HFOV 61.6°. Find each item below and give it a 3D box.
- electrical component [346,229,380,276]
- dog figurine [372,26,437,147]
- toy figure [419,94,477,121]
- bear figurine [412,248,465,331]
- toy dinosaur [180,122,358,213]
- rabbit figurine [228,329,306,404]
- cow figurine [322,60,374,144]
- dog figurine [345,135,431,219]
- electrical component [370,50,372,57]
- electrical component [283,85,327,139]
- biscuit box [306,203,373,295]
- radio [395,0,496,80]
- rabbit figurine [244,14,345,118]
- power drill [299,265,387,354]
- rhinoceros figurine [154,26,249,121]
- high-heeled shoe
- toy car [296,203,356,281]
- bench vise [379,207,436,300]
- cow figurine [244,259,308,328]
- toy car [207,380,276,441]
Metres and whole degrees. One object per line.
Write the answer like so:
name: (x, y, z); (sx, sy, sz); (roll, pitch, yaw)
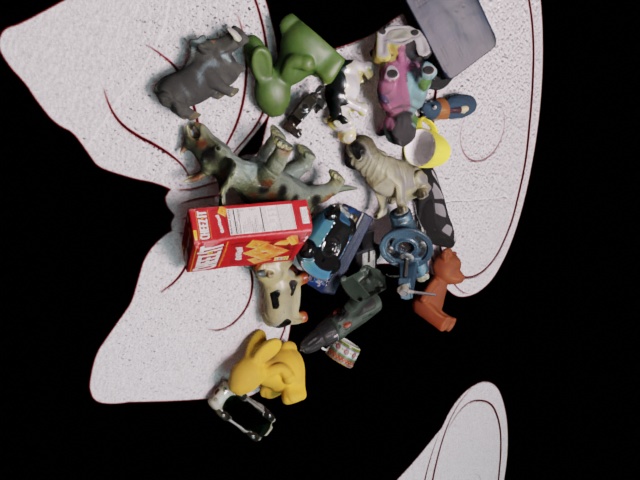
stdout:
electrical component: (0.101, 0.029, 1.264); (0.075, 0.048, 0.119); (-20, 119, -28)
dog figurine: (0.165, -0.307, 1.123); (0.108, 0.191, 0.219); (-8, 154, -3)
toy figure: (0.294, -0.305, 1.248); (0.154, 0.064, 0.057); (-14, 94, -25)
bear figurine: (0.333, 0.128, 1.419); (0.196, 0.132, 0.120); (-56, 155, 3)
toy dinosaur: (-0.082, -0.101, 1.051); (0.192, 0.131, 0.404); (-48, 138, 14)
rabbit figurine: (-0.118, 0.284, 1.169); (0.173, 0.122, 0.162); (1, 100, -39)
cow figurine: (0.045, -0.281, 1.087); (0.098, 0.068, 0.167); (3, 104, -29)
dog figurine: (0.152, -0.165, 1.188); (0.172, 0.121, 0.190); (-41, 109, -43)
electrical component: (0.147, -0.402, 1.137); (0.094, 0.021, 0.063); (-40, 127, -15)
electrical component: (-0.027, -0.249, 1.055); (0.045, 0.078, 0.102); (41, 77, -14)
biscuit box: (0.041, 0.023, 1.204); (0.202, 0.059, 0.062); (-63, 152, 2)
radio: (0.255, -0.460, 1.099); (0.131, 0.073, 0.229); (-33, 113, 7)
rabbit figurine: (-0.063, -0.306, 0.978); (0.159, 0.121, 0.170); (31, 105, -35)
power drill: (0.063, 0.161, 1.232); (0.232, 0.086, 0.207); (-25, 147, -31)
rhinoceros figurine: (-0.197, -0.288, 0.923); (0.190, 0.073, 0.112); (-43, 116, -10)
high-heeled shoe: (0.292, -0.080, 1.353); (0.248, 0.086, 0.145); (37, 61, -52)
toy car: (-0.002, -0.003, 1.140); (0.109, 0.103, 0.161); (33, 80, -43)
bench vise: (0.201, 0.052, 1.226); (0.241, 0.129, 0.223); (-75, 160, -48)
cow figurine: (-0.092, 0.097, 1.142); (0.127, 0.086, 0.194); (-16, 118, -36)
toy car: (-0.173, 0.390, 1.222); (0.073, 0.056, 0.201); (-50, 130, -15)
